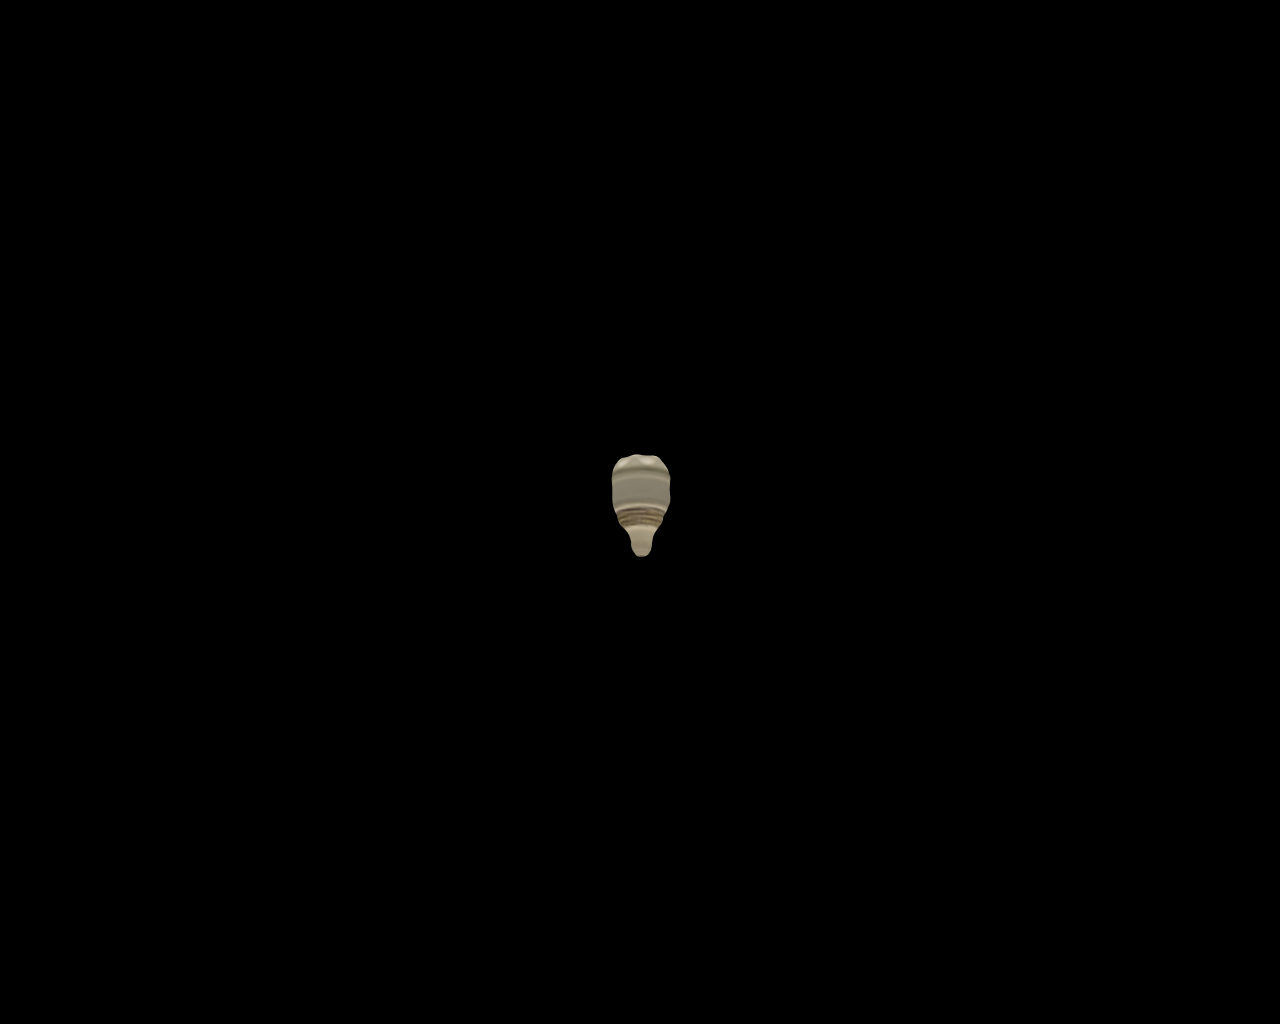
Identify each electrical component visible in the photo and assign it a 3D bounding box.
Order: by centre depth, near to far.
[{"bbox_3d":[0.001,-0.003,0.650,0.035,0.061,0.035,0,-14,0],"label":"electrical component"}]
